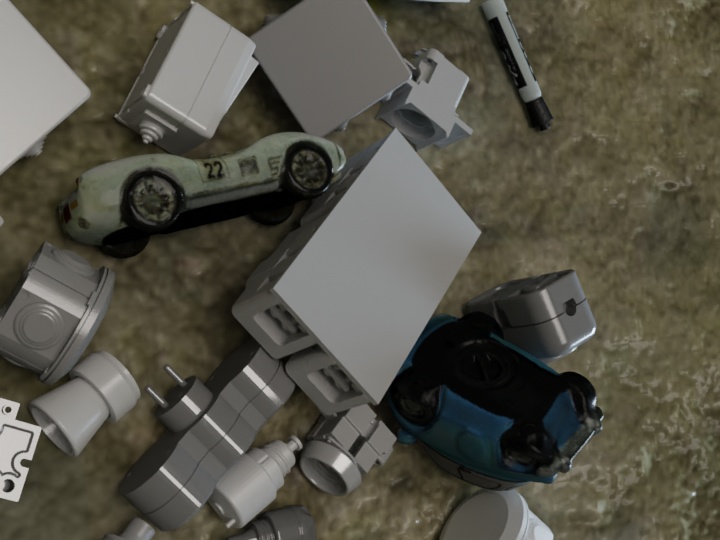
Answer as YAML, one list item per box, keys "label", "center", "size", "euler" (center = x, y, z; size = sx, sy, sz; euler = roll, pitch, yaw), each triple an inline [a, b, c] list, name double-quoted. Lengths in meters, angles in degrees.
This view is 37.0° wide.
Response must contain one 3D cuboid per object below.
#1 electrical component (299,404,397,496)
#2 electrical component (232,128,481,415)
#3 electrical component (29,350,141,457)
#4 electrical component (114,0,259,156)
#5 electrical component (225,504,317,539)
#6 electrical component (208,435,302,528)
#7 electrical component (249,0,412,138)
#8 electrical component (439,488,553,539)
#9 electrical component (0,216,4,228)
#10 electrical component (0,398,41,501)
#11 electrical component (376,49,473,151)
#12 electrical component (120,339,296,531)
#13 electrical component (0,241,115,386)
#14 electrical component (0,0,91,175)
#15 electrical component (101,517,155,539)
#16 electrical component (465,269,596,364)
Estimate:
- label: "electrical component"
  center: [-0.012, 0.128, 0.772]
  size: [0.066, 0.048, 0.055]
  euler: [50, 53, -15]
- label: "electrical component"
  center: [0.000, 0.000, 0.768]
  size: [0.105, 0.060, 0.186]
  euler: [49, 48, -16]
- label: "electrical component"
  center: [-0.173, 0.083, 0.679]
  size: [0.055, 0.045, 0.045]
  euler: [-42, 104, -30]
- label: "electrical component"
  center: [-0.119, -0.122, 0.734]
  size: [0.061, 0.062, 0.096]
  euler: [31, 68, -24]
- label: "electrical component"
  center: [-0.063, 0.182, 0.738]
  size: [0.061, 0.035, 0.035]
  euler: [-6, 85, -30]
- label: "electrical component"
  center: [-0.071, 0.141, 0.735]
  size: [0.078, 0.040, 0.040]
  euler: [-38, 102, -30]
- label: "electrical component"
  center: [-0.023, -0.155, 0.786]
  size: [0.100, 0.048, 0.099]
  euler: [-33, 102, 4]
- label: "electrical component"
  center: [0.102, 0.207, 0.810]
  size: [0.051, 0.080, 0.080]
  euler: [44, 63, -24]
- label: "electrical component"
  center: [-0.263, -0.033, 0.636]
  size: [0.061, 0.061, 0.096]
  euler: [-47, 115, -29]
- label: "electrical component"
  center: [-0.221, 0.110, 0.639]
  size: [0.048, 0.055, 0.066]
  euler: [22, 71, -27]
- label: "electrical component"
  center: [0.052, -0.137, 0.854]
  size: [0.081, 0.042, 0.063]
  euler: [36, 64, -23]
- label: "electrical component"
  center: [-0.110, 0.095, 0.711]
  size: [0.073, 0.052, 0.138]
  euler: [48, 61, -16]
- label: "electrical component"
  center: [-0.189, 0.026, 0.659]
  size: [0.051, 0.080, 0.080]
  euler: [31, 67, -18]
- label: "electrical component"
  center: [-0.234, -0.111, 0.670]
  size: [0.099, 0.048, 0.099]
  euler: [49, 61, -16]
- label: "electrical component"
  center: [-0.154, 0.186, 0.676]
  size: [0.048, 0.048, 0.062]
  euler: [46, 55, -18]
- label: "electrical component"
  center: [0.135, 0.041, 0.845]
  size: [0.054, 0.095, 0.059]
  euler: [-26, 96, -32]
